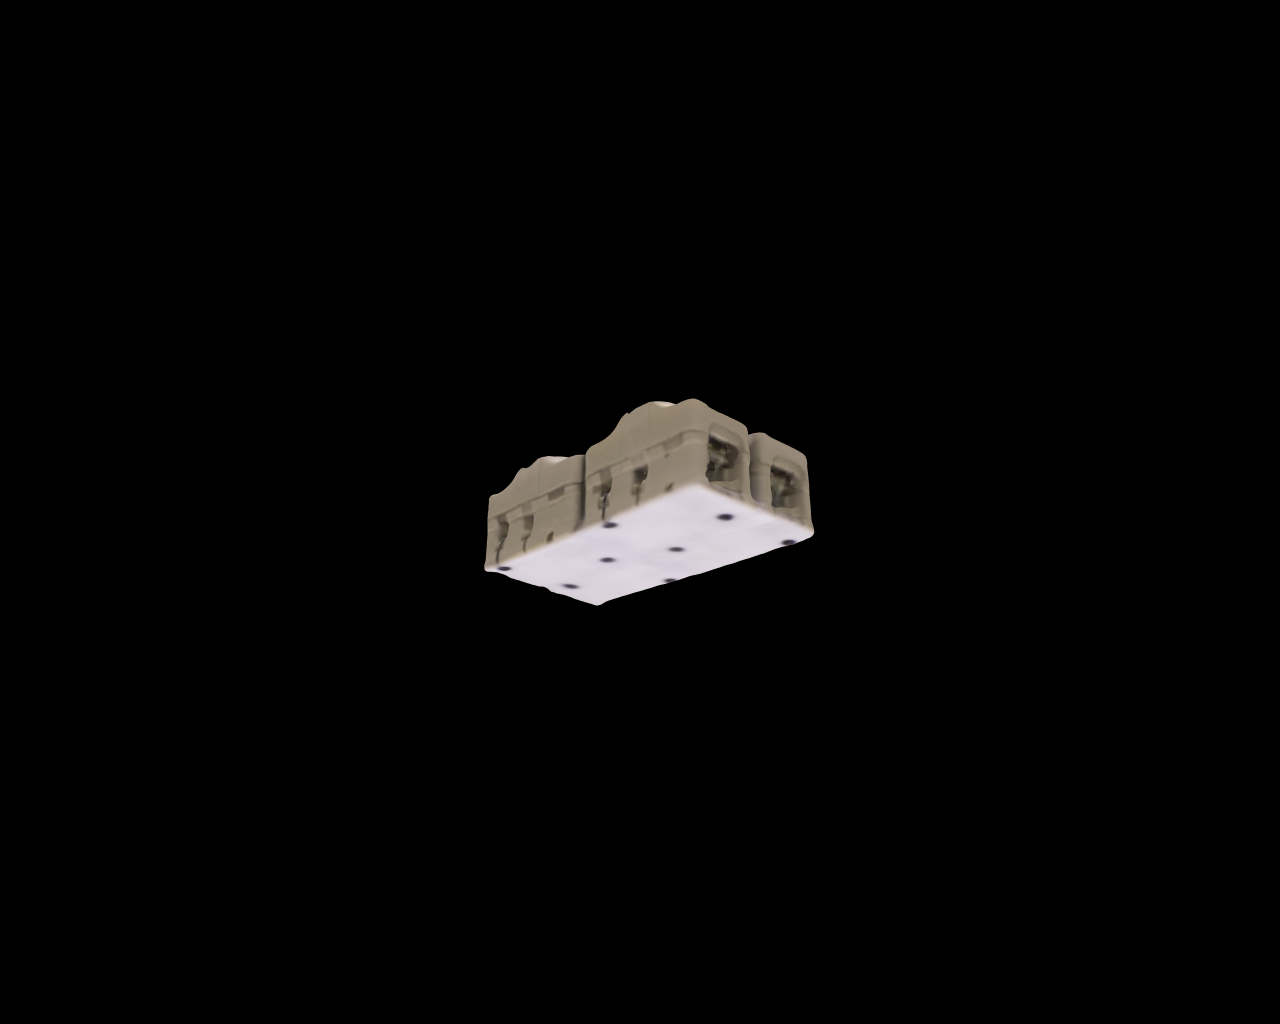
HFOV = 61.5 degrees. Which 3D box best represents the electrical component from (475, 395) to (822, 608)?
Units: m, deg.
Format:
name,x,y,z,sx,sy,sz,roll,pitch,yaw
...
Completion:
name,x,y,z,sx,sy,sz,roll,pitch,yaw
electrical component,0.001,-0.003,0.650,0.105,0.060,0.186,21,-31,-40
